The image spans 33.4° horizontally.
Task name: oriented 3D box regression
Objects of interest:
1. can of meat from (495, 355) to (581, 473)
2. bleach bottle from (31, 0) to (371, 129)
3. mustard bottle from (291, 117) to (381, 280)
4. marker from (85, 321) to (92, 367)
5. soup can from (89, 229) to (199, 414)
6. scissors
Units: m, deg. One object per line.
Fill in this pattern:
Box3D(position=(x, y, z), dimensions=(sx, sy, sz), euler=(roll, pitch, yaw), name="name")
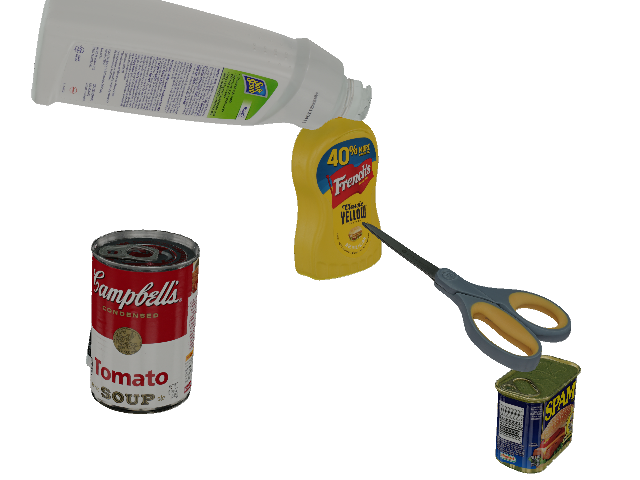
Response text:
Box3D(position=(0.216, 0.173, 1.067), dimensions=(0.058, 0.084, 0.101), euler=(13, 22, 35), name="can of meat")
Box3D(position=(-0.086, -0.127, 0.814), dimensions=(0.250, 0.068, 0.103), euler=(11, -32, -13), name="bleach bottle")
Box3D(position=(0.016, -0.063, 1.050), dimensions=(0.096, 0.192, 0.058), euler=(-16, 22, -36), name="mustard bottle")
Box3D(position=(-0.225, 0.082, 1.094), dimensions=(0.020, 0.121, 0.020), euler=(11, 35, -8), name="marker")
Box3D(position=(-0.115, 0.051, 0.689), dimensions=(0.068, 0.102, 0.068), euler=(5, 20, -2), name="soup can")
Box3D(position=(0.122, 0.034, 0.862), dimensions=(0.096, 0.016, 0.202), euler=(-10, 39, -27), name="scissors")
